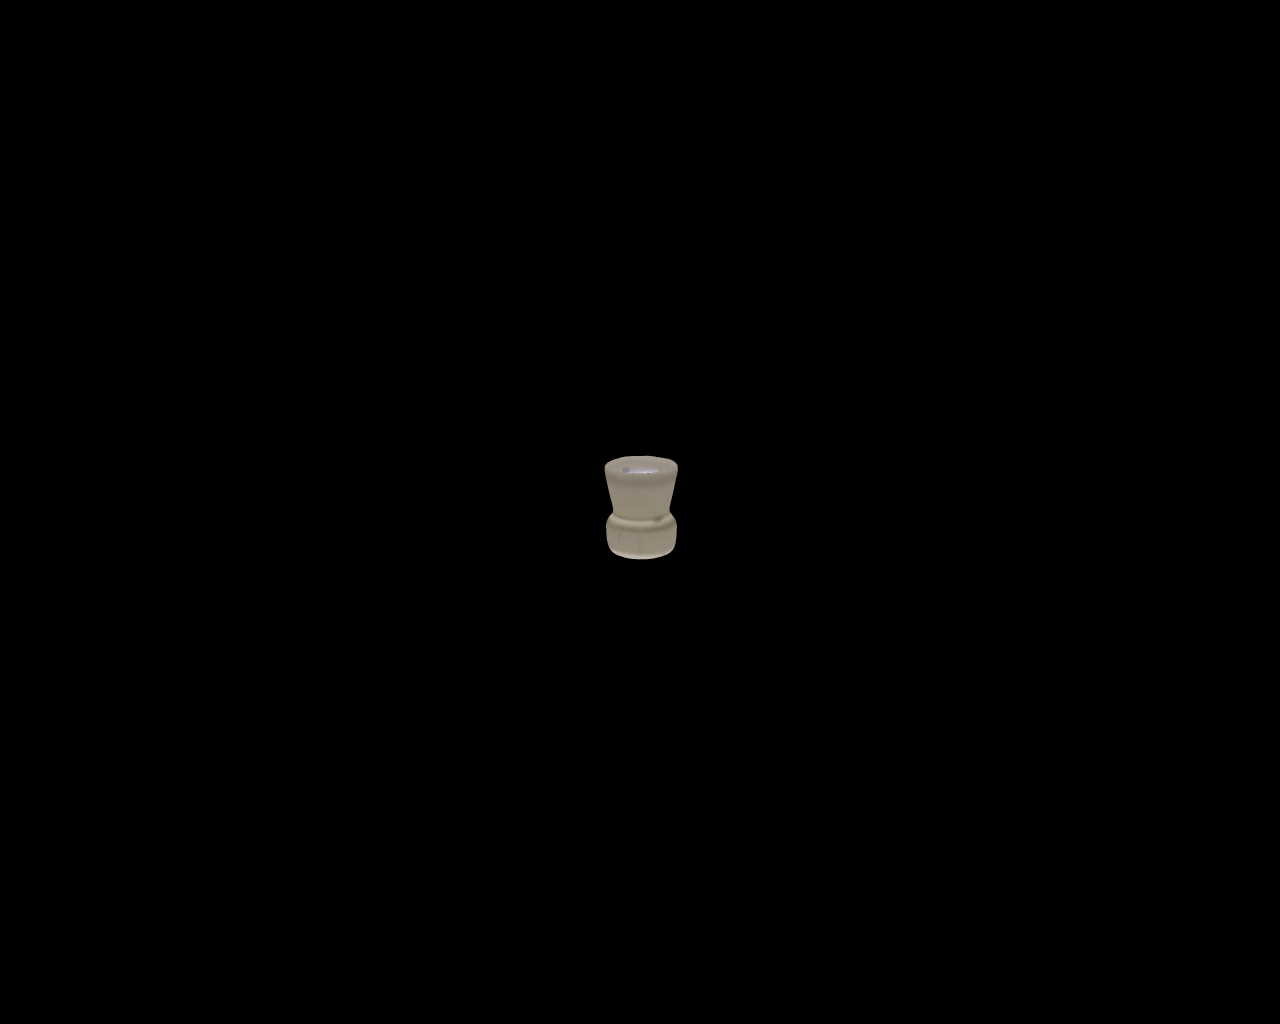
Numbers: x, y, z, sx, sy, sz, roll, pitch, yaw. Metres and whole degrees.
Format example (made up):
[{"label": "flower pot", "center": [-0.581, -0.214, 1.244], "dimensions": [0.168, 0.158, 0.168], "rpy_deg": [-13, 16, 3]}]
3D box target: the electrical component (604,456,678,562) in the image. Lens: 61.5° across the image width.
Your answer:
[{"label": "electrical component", "center": [0.001, -0.003, 0.650], "dimensions": [0.045, 0.055, 0.045], "rpy_deg": [0, 17, 0]}]
